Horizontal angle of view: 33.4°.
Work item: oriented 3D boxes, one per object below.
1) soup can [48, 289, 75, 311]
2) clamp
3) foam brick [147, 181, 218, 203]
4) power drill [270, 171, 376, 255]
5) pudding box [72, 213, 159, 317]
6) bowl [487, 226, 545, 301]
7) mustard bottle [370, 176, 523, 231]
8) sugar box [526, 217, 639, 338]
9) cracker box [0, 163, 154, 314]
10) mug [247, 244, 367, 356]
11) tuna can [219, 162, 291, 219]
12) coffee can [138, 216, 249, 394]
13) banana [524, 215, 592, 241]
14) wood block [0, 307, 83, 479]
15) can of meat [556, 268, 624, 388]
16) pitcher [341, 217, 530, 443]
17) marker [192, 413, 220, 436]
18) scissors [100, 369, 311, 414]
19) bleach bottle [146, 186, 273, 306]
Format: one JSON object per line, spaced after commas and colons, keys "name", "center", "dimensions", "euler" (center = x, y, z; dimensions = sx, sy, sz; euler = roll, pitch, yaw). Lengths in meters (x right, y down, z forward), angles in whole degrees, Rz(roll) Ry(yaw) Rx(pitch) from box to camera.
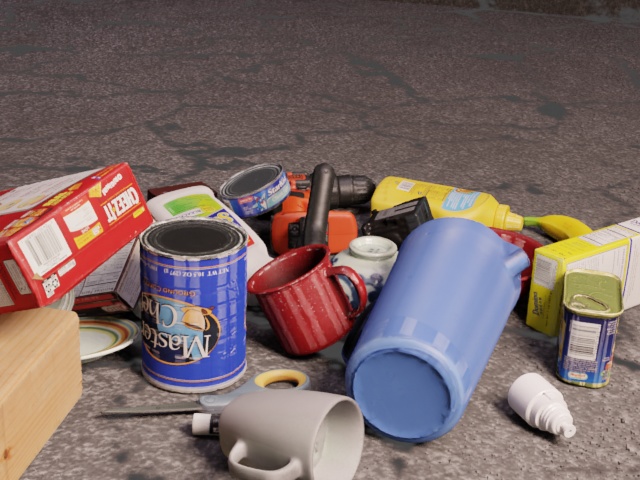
{"name": "soup can", "center": [-0.307, 0.053, 1.078], "dimensions": [0.102, 0.068, 0.068], "euler": [-2, 18, 30]}
{"name": "clamp", "center": [-0.008, 0.001, 1.186], "dimensions": [0.039, 0.120, 0.171], "euler": [4, 48, -3]}
{"name": "foam brick", "center": [-0.177, -0.040, 1.367], "dimensions": [0.078, 0.051, 0.053], "euler": [-11, 26, -30]}
{"name": "power drill", "center": [-0.004, -0.039, 1.380], "dimensions": [0.184, 0.057, 0.188], "euler": [-5, 20, -7]}
{"name": "pudding box", "center": [-0.222, 0.026, 1.129], "dimensions": [0.090, 0.039, 0.113], "euler": [-8, 49, 30]}
{"name": "bowl", "center": [0.179, 0.037, 1.213], "dimensions": [0.162, 0.055, 0.162], "euler": [2, 22, -1]}
{"name": "mustard bottle", "center": [0.168, -0.037, 1.387], "dimensions": [0.192, 0.058, 0.096], "euler": [10, 24, 19]}
{"name": "sugar box", "center": [0.305, 0.038, 1.174], "dimensions": [0.175, 0.093, 0.048], "euler": [-15, 28, -37]}
{"name": "cracker box", "center": [-0.282, 0.008, 0.960], "dimensions": [0.214, 0.072, 0.164], "euler": [-10, 22, 33]}
{"name": "mug", "center": [-0.006, 0.059, 1.064], "dimensions": [0.117, 0.081, 0.093], "euler": [-16, 20, 28]}
{"name": "tuna can", "center": [-0.080, -0.062, 1.327], "dimensions": [0.086, 0.033, 0.086], "euler": [-19, 25, 9]}
{"name": "coffee can", "center": [-0.120, 0.060, 1.016], "dimensions": [0.103, 0.140, 0.103], "euler": [2, 22, -1]}
{"name": "banana", "center": [0.314, 0.010, 1.322], "dimensions": [0.069, 0.037, 0.198], "euler": [-18, 22, 0]}
{"name": "wood block", "center": [-0.277, 0.138, 0.881], "dimensions": [0.090, 0.091, 0.206], "euler": [6, 23, 8]}
{"name": "can of meat", "center": [0.266, 0.087, 1.063], "dimensions": [0.057, 0.084, 0.102], "euler": [7, 23, 11]}
{"name": "pitcher", "center": [0.098, 0.087, 1.015], "dimensions": [0.145, 0.149, 0.242], "euler": [23, 30, 9]}
{"name": "marker", "center": [-0.050, 0.164, 0.932], "dimensions": [0.121, 0.020, 0.020], "euler": [3, 23, 0]}
{"name": "scissors", "center": [-0.092, 0.143, 0.983], "dimensions": [0.202, 0.016, 0.096], "euler": [4, 22, 3]}
{"name": "bleach bottle", "center": [-0.108, 0.013, 1.236], "dimensions": [0.102, 0.068, 0.251], "euler": [-16, 31, -32]}
